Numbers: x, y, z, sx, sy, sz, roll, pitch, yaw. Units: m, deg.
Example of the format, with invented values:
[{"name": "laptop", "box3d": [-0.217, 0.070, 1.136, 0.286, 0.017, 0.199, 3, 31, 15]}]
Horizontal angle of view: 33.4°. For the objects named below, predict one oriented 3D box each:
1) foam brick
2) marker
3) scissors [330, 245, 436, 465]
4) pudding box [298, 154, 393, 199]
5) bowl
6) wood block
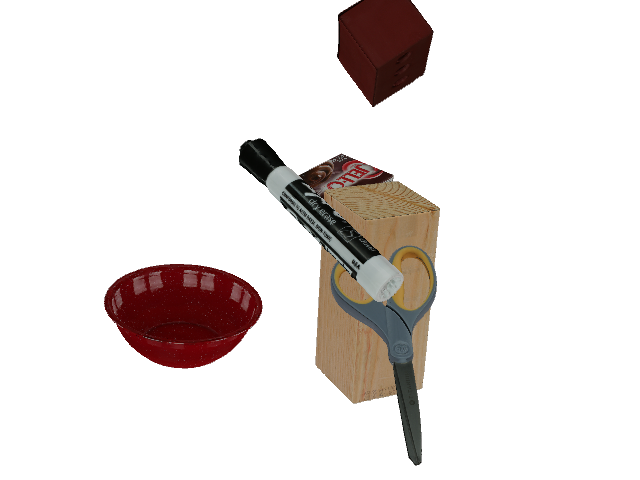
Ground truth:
[{"name": "foam brick", "box3d": [0.048, -0.148, 0.807, 0.053, 0.051, 0.078, -33, -12, -7]}, {"name": "marker", "box3d": [-0.003, -0.014, 0.552, 0.121, 0.020, 0.020, 45, 26, 29]}, {"name": "scissors", "box3d": [0.044, 0.079, 0.832, 0.096, 0.201, 0.016, 9, -41, 7]}, {"name": "pudding box", "box3d": [0.024, -0.064, 1.356, 0.090, 0.039, 0.113, 25, 41, 36]}, {"name": "bowl", "box3d": [-0.142, 0.085, 1.105, 0.162, 0.055, 0.162, 5, 27, -3]}, {"name": "wood block", "box3d": [0.057, 0.053, 1.114, 0.090, 0.206, 0.091, -8, 25, -25]}]
